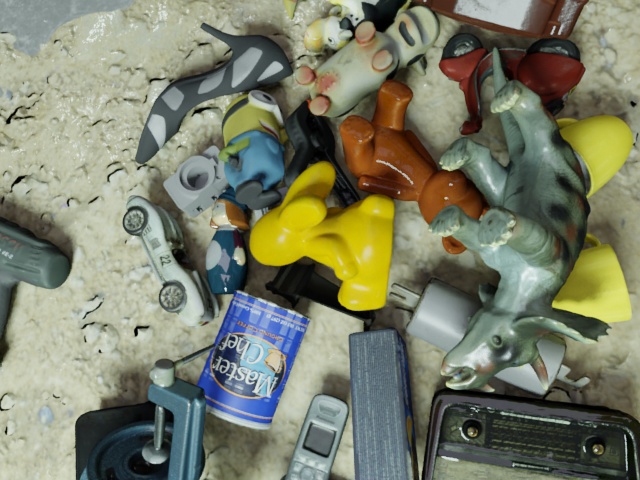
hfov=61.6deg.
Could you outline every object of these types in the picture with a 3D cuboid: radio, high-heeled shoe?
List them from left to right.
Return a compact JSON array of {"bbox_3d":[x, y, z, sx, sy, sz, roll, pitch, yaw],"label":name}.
[{"bbox_3d":[-0.153,-0.190,0.775,0.145,0.086,0.248,29,101,-16],"label":"high-heeled shoe"},{"bbox_3d":[0.234,0.244,0.603,0.230,0.073,0.131,5,79,9],"label":"radio"}]

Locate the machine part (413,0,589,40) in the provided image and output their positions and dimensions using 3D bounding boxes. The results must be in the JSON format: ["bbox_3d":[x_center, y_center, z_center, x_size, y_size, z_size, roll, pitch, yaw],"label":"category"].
[{"bbox_3d":[0.228,-0.322,0.672,0.202,0.087,0.201,21,36,11],"label":"machine part"}]

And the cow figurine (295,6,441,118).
[{"bbox_3d":[0.074,-0.235,0.719,0.195,0.127,0.085,-33,85,16],"label":"cow figurine"}]

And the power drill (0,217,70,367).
[{"bbox_3d":[-0.481,0.065,0.753,0.232,0.086,0.207,14,72,8],"label":"power drill"}]

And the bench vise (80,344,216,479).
[{"bbox_3d":[-0.147,0.236,0.556,0.224,0.129,0.240,17,112,21],"label":"bench vise"}]

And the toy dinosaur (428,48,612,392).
[{"bbox_3d":[0.230,-0.034,0.584,0.192,0.131,0.405,35,60,-23],"label":"toy dinosaur"}]

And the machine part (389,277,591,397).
[{"bbox_3d":[0.194,0.113,0.638,0.243,0.079,0.079,25,82,12],"label":"machine part"}]

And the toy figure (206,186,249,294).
[{"bbox_3d":[-0.120,-0.005,0.717,0.064,0.057,0.154,-4,78,21],"label":"toy figure"}]

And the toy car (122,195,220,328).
[{"bbox_3d":[-0.199,0.025,0.716,0.056,0.073,0.202,-31,75,4],"label":"toy car"}]

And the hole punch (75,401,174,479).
[{"bbox_3d":[-0.239,0.262,0.673,0.116,0.092,0.142,-2,73,-17],"label":"hole punch"}]

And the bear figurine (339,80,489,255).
[{"bbox_3d":[0.126,-0.084,0.667,0.196,0.131,0.120,37,66,20],"label":"bear figurine"}]

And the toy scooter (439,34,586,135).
[{"bbox_3d":[0.243,-0.195,0.701,0.184,0.075,0.135,10,80,14],"label":"toy scooter"}]

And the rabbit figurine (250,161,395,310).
[{"bbox_3d":[-0.001,-0.002,0.633,0.173,0.162,0.122,4,46,9],"label":"rabbit figurine"}]

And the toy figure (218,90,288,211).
[{"bbox_3d":[-0.091,-0.122,0.707,0.089,0.082,0.180,-9,57,10],"label":"toy figure"}]

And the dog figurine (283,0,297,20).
[{"bbox_3d":[-0.079,-0.437,0.788,0.192,0.108,0.219,-6,79,6],"label":"dog figurine"}]

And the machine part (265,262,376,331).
[{"bbox_3d":[0.006,0.070,0.677,0.139,0.084,0.039,26,117,6],"label":"machine part"}]

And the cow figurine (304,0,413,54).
[{"bbox_3d":[0.057,-0.315,0.761,0.098,0.068,0.167,40,87,8],"label":"cow figurine"}]

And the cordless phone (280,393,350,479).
[{"bbox_3d":[0.024,0.284,0.623,0.147,0.088,0.184,16,76,12],"label":"cordless phone"}]

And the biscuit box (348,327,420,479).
[{"bbox_3d":[0.073,0.202,0.609,0.063,0.059,0.203,-10,56,15],"label":"biscuit box"}]
